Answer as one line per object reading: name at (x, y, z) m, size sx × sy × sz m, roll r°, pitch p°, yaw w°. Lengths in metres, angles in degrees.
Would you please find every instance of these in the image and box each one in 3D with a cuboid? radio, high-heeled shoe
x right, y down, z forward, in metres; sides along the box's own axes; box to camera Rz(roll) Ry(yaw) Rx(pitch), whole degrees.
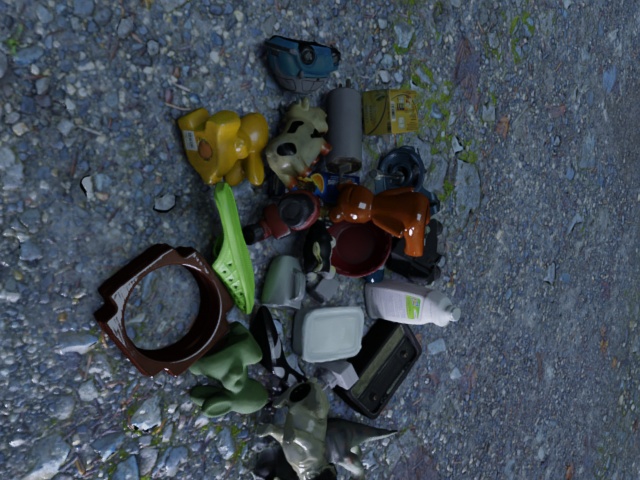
radio at (0.140, 0.303, 1.284) m, size 0.229 × 0.073 × 0.131 m, roll -47°, pitch 120°, yaw -22°
high-heeled shoe at (-0.064, 0.244, 1.125) m, size 0.145 × 0.086 × 0.248 m, roll -11°, pitch 106°, yaw -39°

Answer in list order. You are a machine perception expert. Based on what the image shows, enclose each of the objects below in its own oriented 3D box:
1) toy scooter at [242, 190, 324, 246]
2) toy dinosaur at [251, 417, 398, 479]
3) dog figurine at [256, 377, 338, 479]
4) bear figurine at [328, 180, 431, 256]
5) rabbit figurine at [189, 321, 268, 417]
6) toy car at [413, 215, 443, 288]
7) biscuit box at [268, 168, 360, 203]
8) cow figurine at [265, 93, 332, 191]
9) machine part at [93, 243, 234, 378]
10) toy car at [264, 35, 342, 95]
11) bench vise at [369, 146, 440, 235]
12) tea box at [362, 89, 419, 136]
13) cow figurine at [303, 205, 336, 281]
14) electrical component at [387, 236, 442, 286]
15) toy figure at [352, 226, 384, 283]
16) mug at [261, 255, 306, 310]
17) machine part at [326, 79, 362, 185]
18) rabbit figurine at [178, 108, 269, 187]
toy scooter at (-0.059, -0.046, 1.057) m, size 0.135 × 0.184 × 0.075 m, roll -19°, pitch 83°, yaw -58°
toy dinosaur at (0.008, 0.471, 1.186) m, size 0.405 × 0.131 × 0.192 m, roll -31°, pitch 113°, yaw -37°
dog figurine at (-0.011, 0.393, 1.067) m, size 0.172 × 0.121 × 0.190 m, roll -46°, pitch 117°, yaw -28°
bear figurine at (0.124, -0.051, 1.113) m, size 0.131 × 0.196 × 0.120 m, roll 70°, pitch 30°, yaw -56°
rabbit figurine at (-0.165, 0.270, 1.024) m, size 0.159 × 0.121 × 0.170 m, roll -33°, pitch 111°, yaw -22°
toy car at (0.268, 0.026, 1.361) m, size 0.073 × 0.056 × 0.201 m, roll -5°, pitch 99°, yaw -42°
biscuit box at (-0.009, -0.113, 1.135) m, size 0.202 × 0.059 × 0.062 m, roll 1°, pitch 94°, yaw -37°
cow figurine at (-0.043, -0.201, 1.053) m, size 0.127 × 0.085 × 0.195 m, roll 46°, pitch 47°, yaw -14°
machine part at (-0.273, 0.121, 0.950) m, size 0.201 × 0.087 × 0.201 m, roll -43°, pitch 117°, yaw -26°
toy car at (-0.037, -0.344, 1.073) m, size 0.161 × 0.109 × 0.102 m, roll -11°, pitch 125°, yaw -47°
bench vise at (0.186, -0.115, 1.230) m, size 0.240 × 0.129 × 0.223 m, roll 2°, pitch 86°, yaw -54°
tea box at (0.160, -0.285, 1.201) m, size 0.169 × 0.068 × 0.098 m, roll -21°, pitch 109°, yaw -59°
cow figurine at (-0.004, -0.004, 1.116) m, size 0.098 × 0.068 × 0.167 m, roll 70°, pitch 20°, yaw -71°
electrical component at (0.210, 0.045, 1.271) m, size 0.058 × 0.134 × 0.114 m, roll -57°, pitch 166°, yaw -21°
toy figure at (0.116, 0.021, 1.248) m, size 0.064 × 0.058 × 0.154 m, roll -46°, pitch 127°, yaw -69°
mug at (-0.068, 0.084, 1.090) m, size 0.081 × 0.110 × 0.107 m, roll 14°, pitch 73°, yaw -31°
machine part at (0.049, -0.227, 1.122) m, size 0.079 × 0.079 × 0.243 m, roll 15°, pitch 66°, yaw -37°
rabbit figurine at (-0.152, -0.177, 0.994) m, size 0.173 × 0.122 × 0.162 m, roll -40°, pitch 121°, yaw -48°
